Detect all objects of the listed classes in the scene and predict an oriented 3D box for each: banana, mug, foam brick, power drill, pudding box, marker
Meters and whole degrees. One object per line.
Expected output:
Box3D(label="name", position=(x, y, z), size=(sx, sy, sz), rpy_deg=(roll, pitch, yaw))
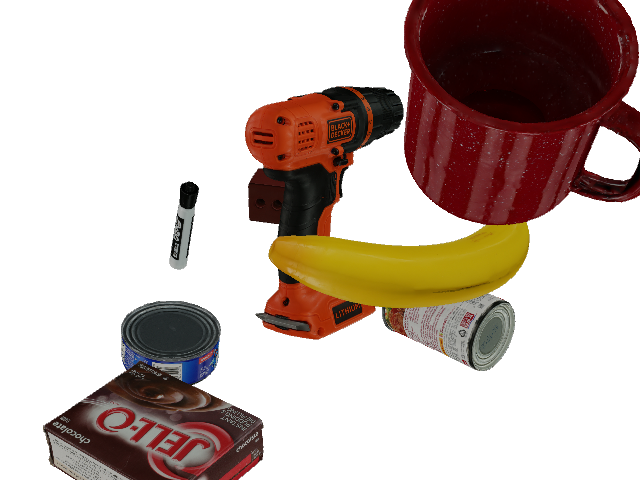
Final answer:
Box3D(label="banana", position=(0.064, 0.011, 0.654), size=(0.197, 0.037, 0.070), rpy_deg=(-12, 46, -34))
Box3D(label="mug", position=(0.089, -0.054, 0.452), size=(0.117, 0.093, 0.081), rpy_deg=(29, -27, 15))
Box3D(label="foam brick", position=(-0.048, -0.055, 1.344), size=(0.078, 0.053, 0.051), rpy_deg=(6, 29, 11))
Box3D(label="power drill", position=(0.008, -0.027, 0.848), size=(0.057, 0.188, 0.184), rpy_deg=(9, 17, 35))
Box3D(label="pudding box", position=(-0.107, 0.131, 0.689), size=(0.114, 0.039, 0.089), rpy_deg=(18, 33, 32))
Box3D(label="marker", position=(-0.141, -0.015, 1.102), size=(0.020, 0.020, 0.121), rpy_deg=(0, -42, -16))

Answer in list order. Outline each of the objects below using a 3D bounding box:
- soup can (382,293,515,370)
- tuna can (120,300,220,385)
Box3D(label="soup can", position=(0.116, 0.068, 0.966), size=(0.102, 0.068, 0.068), rpy_deg=(23, 15, 39))
Box3D(label="tuna can", position=(-0.130, 0.090, 0.928), size=(0.086, 0.034, 0.086), rpy_deg=(5, 31, -3))
